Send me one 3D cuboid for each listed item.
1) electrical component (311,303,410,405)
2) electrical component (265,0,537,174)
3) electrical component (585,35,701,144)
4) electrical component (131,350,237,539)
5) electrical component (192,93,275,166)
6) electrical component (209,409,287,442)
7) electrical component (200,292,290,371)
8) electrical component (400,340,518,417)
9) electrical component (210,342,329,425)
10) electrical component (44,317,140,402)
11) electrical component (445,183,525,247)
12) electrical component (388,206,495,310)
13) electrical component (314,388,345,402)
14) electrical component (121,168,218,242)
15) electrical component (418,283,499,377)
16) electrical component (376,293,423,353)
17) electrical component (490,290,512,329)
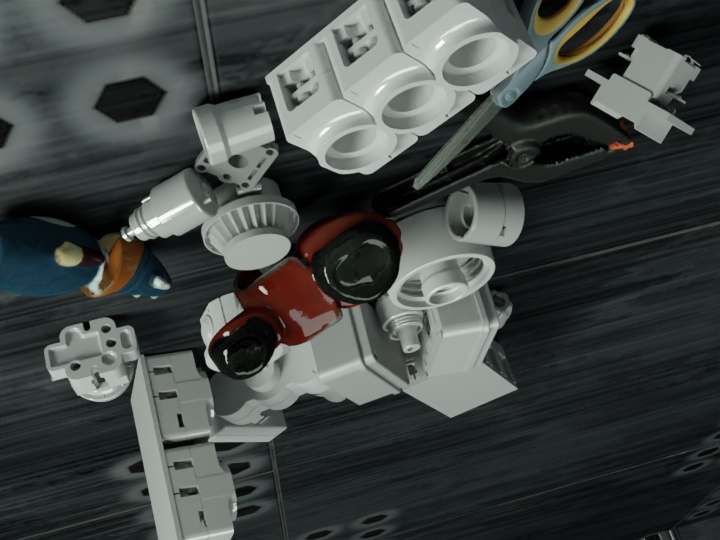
[{"bbox_3d":[-0.001,0.081,1.071,0.057,0.078,0.113,-22,154,14],"label":"electrical component"},{"bbox_3d":[0.027,-0.130,0.699,0.150,0.061,0.089,-33,150,28],"label":"electrical component"},{"bbox_3d":[0.213,-0.135,0.793,0.042,0.081,0.063,13,112,-48],"label":"electrical component"},{"bbox_3d":[-0.171,0.184,1.040,0.060,0.186,0.105,-7,152,-21],"label":"electrical component"},{"bbox_3d":[-0.085,-0.096,0.722,0.046,0.040,0.040,-19,154,-9],"label":"electrical component"},{"bbox_3d":[-0.116,0.150,1.166,0.083,0.047,0.076,8,144,-41],"label":"electrical component"},{"bbox_3d":[-0.107,0.058,0.990,0.080,0.051,0.080,-14,154,-7],"label":"electrical component"},{"bbox_3d":[0.105,0.106,1.203,0.089,0.061,0.150,-26,153,16],"label":"electrical component"},{"bbox_3d":[-0.096,0.107,1.090,0.138,0.052,0.073,-24,150,12],"label":"electrical component"},{"bbox_3d":[-0.233,0.082,0.951,0.078,0.058,0.057,-14,150,-8],"label":"electrical component"},{"bbox_3d":[0.105,-0.048,0.915,0.047,0.055,0.055,2,148,-28],"label":"electrical component"},{"bbox_3d":[0.070,-0.003,0.971,0.108,0.060,0.108,-14,154,-7],"label":"electrical component"},{"bbox_3d":[-0.021,0.118,1.169,0.077,0.043,0.079,-3,151,-27],"label":"electrical component"},{"bbox_3d":[-0.141,-0.043,0.786,0.078,0.040,0.040,-27,152,18],"label":"electrical component"},{"bbox_3d":[0.093,0.050,1.070,0.057,0.078,0.113,-9,153,-11],"label":"electrical component"},{"bbox_3d":[0.042,0.050,1.055,0.043,0.062,0.043,-15,154,-7],"label":"electrical component"},{"bbox_3d":[0.138,0.049,1.140,0.035,0.035,0.061,-9,148,-18],"label":"electrical component"}]
